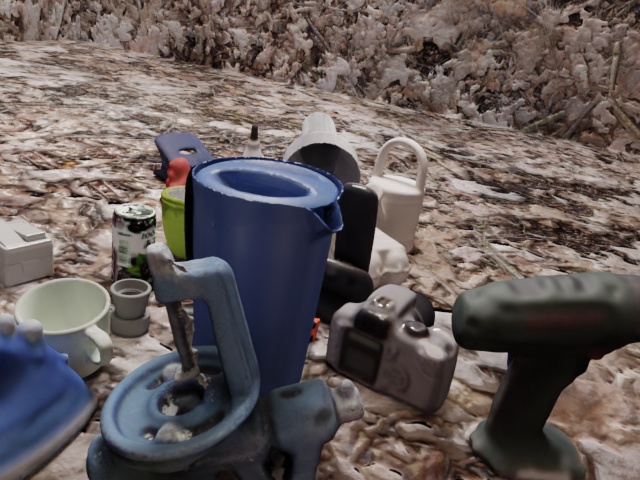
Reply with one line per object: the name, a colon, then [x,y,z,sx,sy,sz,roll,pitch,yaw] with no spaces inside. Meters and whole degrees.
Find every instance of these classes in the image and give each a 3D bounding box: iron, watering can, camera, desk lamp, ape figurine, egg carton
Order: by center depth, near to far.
iron: [-0.286,0.120,0.423,0.118,0.141,0.259,25,27,33]
camera: [0.100,0.104,0.663,0.142,0.101,0.137,21,25,26]
egg carton: [0.063,0.024,0.879,0.107,0.069,0.149,-5,27,-31]
desk lamp: [-0.010,-0.092,0.940,0.118,0.213,0.203,6,23,-8]
watering can: [0.128,-0.078,0.984,0.100,0.194,0.173,13,23,9]
ape figurine: [-0.254,-0.105,1.032,0.076,0.092,0.078,10,23,1]

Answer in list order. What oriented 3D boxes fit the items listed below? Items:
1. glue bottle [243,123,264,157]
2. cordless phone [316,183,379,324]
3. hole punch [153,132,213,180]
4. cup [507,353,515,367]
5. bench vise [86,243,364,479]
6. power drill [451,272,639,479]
glue bottle: [-0.123,-0.122,1.018,0.037,0.173,0.078,14,23,12]
cordless phone: [0.007,0.003,0.758,0.147,0.185,0.094,16,24,16]
hole punch: [-0.272,-0.165,1.170,0.100,0.091,0.109,26,28,35]
cup: [0.246,0.123,0.683,0.118,0.095,0.091,9,23,-2]
bench vise: [-0.070,0.102,0.448,0.208,0.220,0.121,-4,26,-30]
power drill: [0.227,0.121,0.533,0.229,0.208,0.075,7,23,-5]
